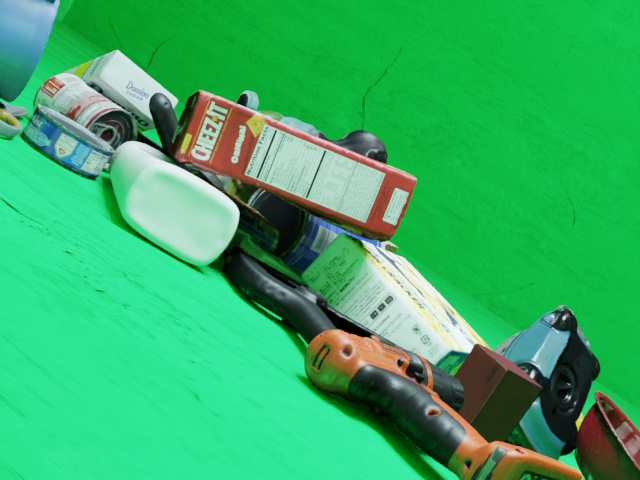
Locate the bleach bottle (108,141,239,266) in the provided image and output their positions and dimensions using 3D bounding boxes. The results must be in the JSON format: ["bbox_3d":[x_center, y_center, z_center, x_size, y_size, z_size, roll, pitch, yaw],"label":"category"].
[{"bbox_3d":[-0.150,-0.048,1.022,0.102,0.068,0.251,32,2,-19],"label":"bleach bottle"}]

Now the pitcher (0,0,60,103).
[{"bbox_3d":[-0.362,-0.236,0.965,0.242,0.149,0.145,21,4,-29],"label":"pitcher"}]

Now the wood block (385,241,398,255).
[{"bbox_3d":[-0.015,-0.011,1.356,0.206,0.091,0.090,34,4,14],"label":"wood block"}]

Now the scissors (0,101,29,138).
[{"bbox_3d":[-0.324,-0.134,1.028,0.096,0.016,0.202,31,5,-20],"label":"scissors"}]

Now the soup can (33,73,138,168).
[{"bbox_3d":[-0.251,-0.129,1.137,0.102,0.068,0.068,36,6,34],"label":"soup can"}]

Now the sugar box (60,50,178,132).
[{"bbox_3d":[-0.246,-0.163,1.238,0.093,0.048,0.177,39,-19,-26],"label":"sugar box"}]

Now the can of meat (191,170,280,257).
[{"bbox_3d":[-0.098,-0.018,1.091,0.083,0.057,0.102,33,5,-30],"label":"can of meat"}]

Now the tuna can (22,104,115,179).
[{"bbox_3d":[-0.245,-0.095,1.038,0.086,0.034,0.086,33,5,-3],"label":"tuna can"}]

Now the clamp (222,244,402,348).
[{"bbox_3d":[-0.014,0.063,0.930,0.210,0.036,0.164,32,5,26],"label":"clamp"}]

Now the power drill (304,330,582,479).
[{"bbox_3d":[0.096,0.138,0.783,0.184,0.057,0.188,22,8,-47],"label":"power drill"}]

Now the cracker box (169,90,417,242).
[{"bbox_3d":[-0.033,-0.069,1.016,0.213,0.072,0.164,21,1,-11],"label":"cracker box"}]

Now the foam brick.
[{"bbox_3d":[0.146,0.142,0.942,0.051,0.078,0.053,30,7,-35],"label":"foam brick"}]

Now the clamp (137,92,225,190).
[{"bbox_3d":[-0.152,-0.084,1.159,0.171,0.039,0.120,45,-28,-9],"label":"clamp"}]

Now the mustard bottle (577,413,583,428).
[{"bbox_3d":[0.240,0.185,1.225,0.191,0.058,0.096,30,1,-31],"label":"mustard bottle"}]

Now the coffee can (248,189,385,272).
[{"bbox_3d":[-0.008,0.001,1.199,0.140,0.103,0.103,27,7,-46],"label":"coffee can"}]

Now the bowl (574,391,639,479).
[{"bbox_3d":[0.291,0.225,1.011,0.162,0.055,0.162,47,15,-17],"label":"bowl"}]
